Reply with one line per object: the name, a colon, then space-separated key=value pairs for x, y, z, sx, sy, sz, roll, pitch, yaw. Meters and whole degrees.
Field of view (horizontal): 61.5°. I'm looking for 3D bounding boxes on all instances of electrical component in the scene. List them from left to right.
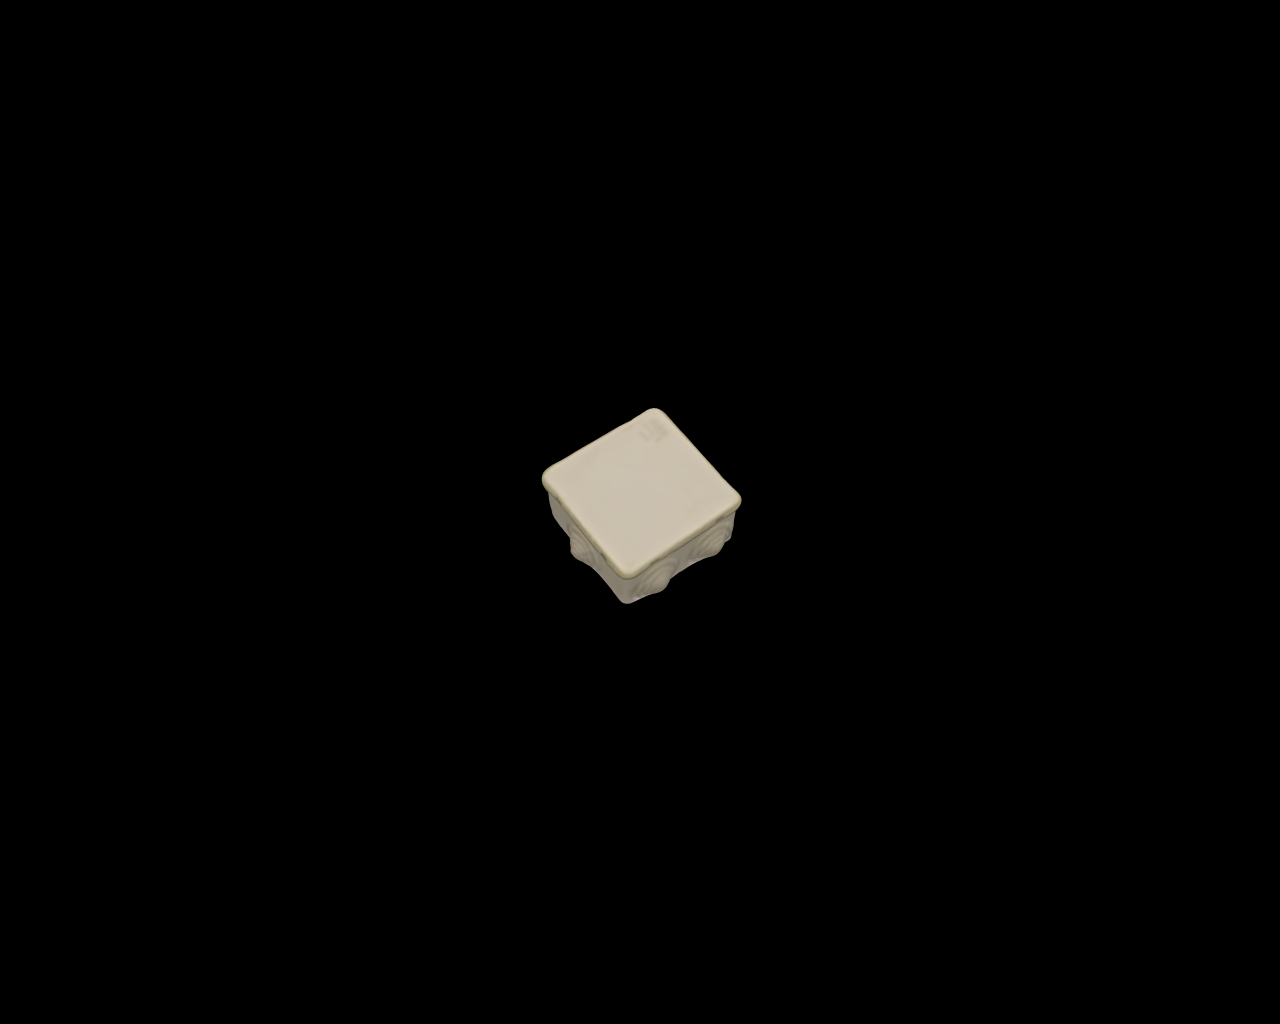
electrical component: x=0.001 y=-0.003 z=0.650 sx=0.100 sy=0.100 sz=0.048 roll=-32 pitch=-26 yaw=-18
